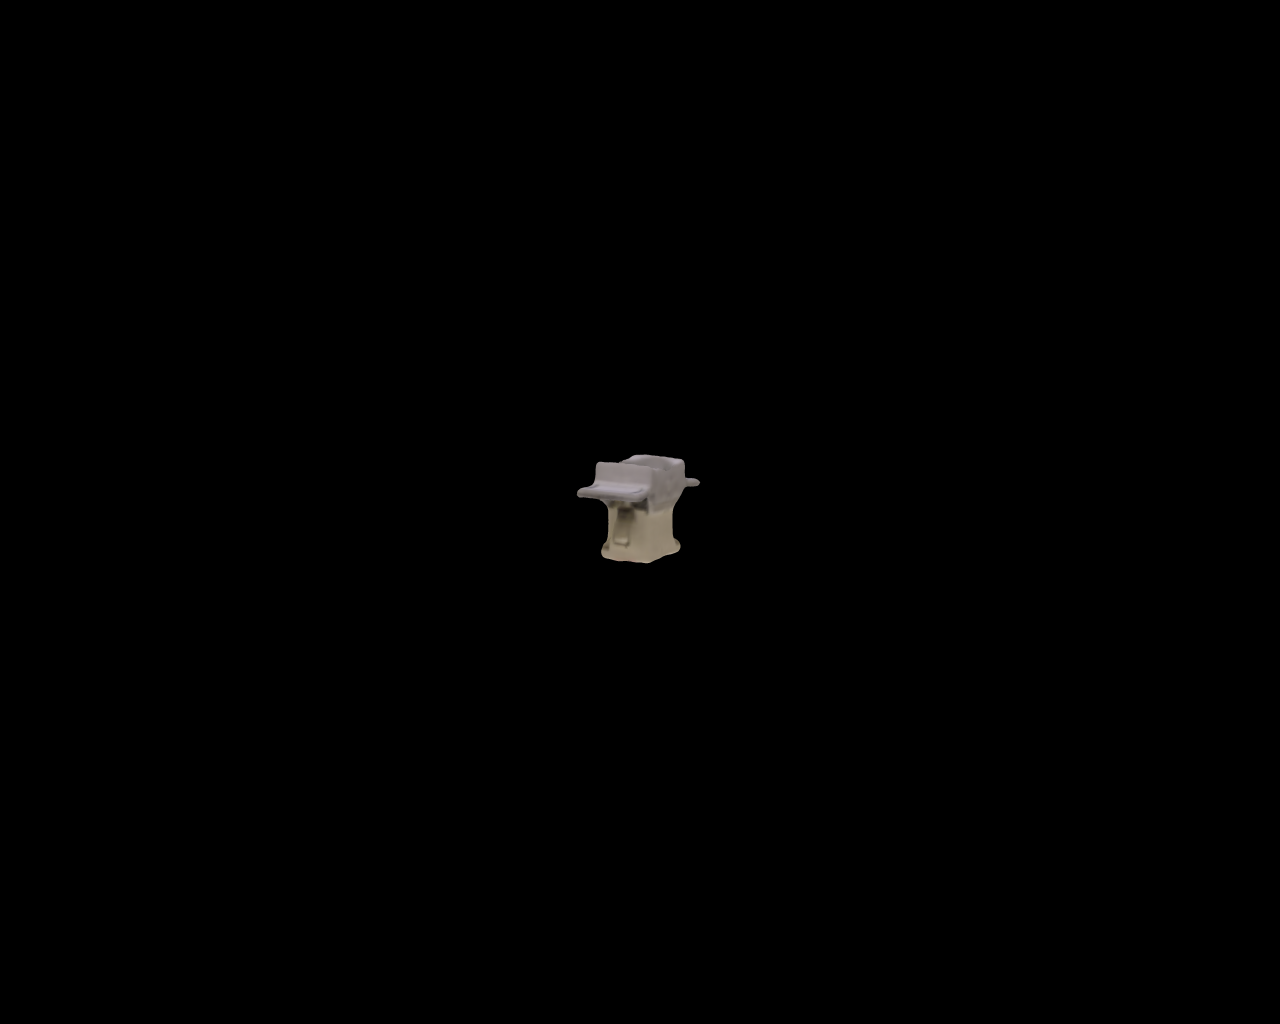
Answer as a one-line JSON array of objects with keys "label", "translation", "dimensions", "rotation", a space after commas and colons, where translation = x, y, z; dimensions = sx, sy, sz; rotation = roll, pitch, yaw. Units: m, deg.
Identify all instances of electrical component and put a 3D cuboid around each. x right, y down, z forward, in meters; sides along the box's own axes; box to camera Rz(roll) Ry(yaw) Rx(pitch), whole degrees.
[{"label": "electrical component", "translation": [0.001, -0.003, 0.650], "dimensions": [0.042, 0.063, 0.081], "rotation": [6, 11, 31]}]
